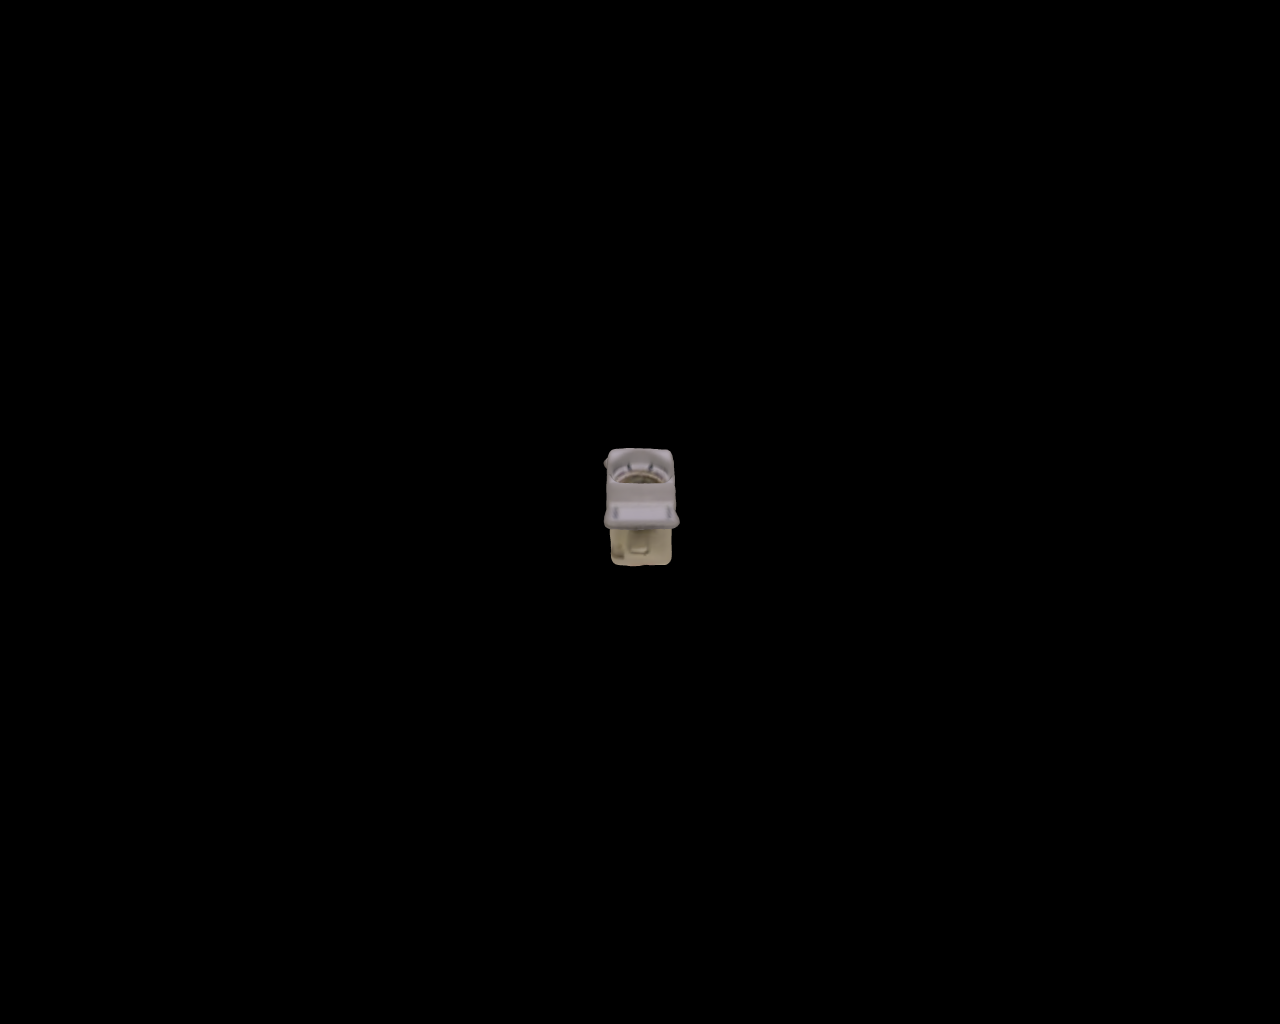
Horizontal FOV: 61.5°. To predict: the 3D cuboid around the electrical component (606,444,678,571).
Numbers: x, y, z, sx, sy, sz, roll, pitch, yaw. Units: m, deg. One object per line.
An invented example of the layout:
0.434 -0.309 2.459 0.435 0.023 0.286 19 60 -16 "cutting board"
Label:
0.001 -0.003 0.650 0.042 0.063 0.081 0 32 0 "electrical component"
